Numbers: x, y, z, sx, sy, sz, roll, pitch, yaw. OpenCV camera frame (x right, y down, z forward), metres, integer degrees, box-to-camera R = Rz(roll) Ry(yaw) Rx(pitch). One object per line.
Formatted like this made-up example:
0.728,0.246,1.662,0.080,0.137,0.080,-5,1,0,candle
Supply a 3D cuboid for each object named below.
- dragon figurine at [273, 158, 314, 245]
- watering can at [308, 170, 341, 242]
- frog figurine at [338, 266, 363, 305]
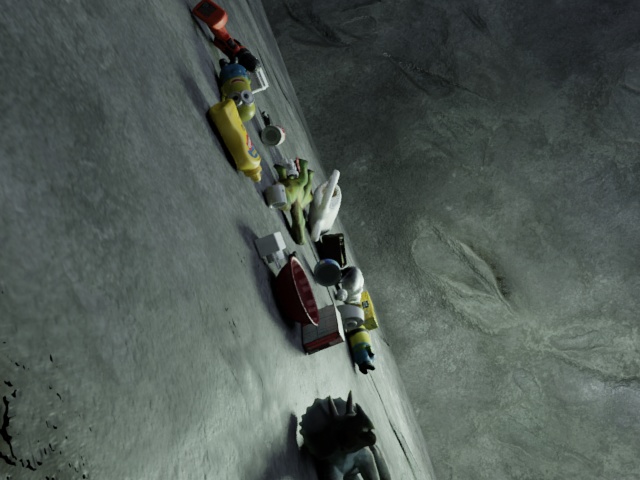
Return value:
-0.072,-0.099,1.583,0.404,0.122,0.247,53,35,-66,dragon figurine
0.006,-0.092,1.827,0.219,0.104,0.356,106,2,-55,watering can
0.133,0.188,2.055,0.157,0.123,0.138,55,-8,-19,frog figurine
